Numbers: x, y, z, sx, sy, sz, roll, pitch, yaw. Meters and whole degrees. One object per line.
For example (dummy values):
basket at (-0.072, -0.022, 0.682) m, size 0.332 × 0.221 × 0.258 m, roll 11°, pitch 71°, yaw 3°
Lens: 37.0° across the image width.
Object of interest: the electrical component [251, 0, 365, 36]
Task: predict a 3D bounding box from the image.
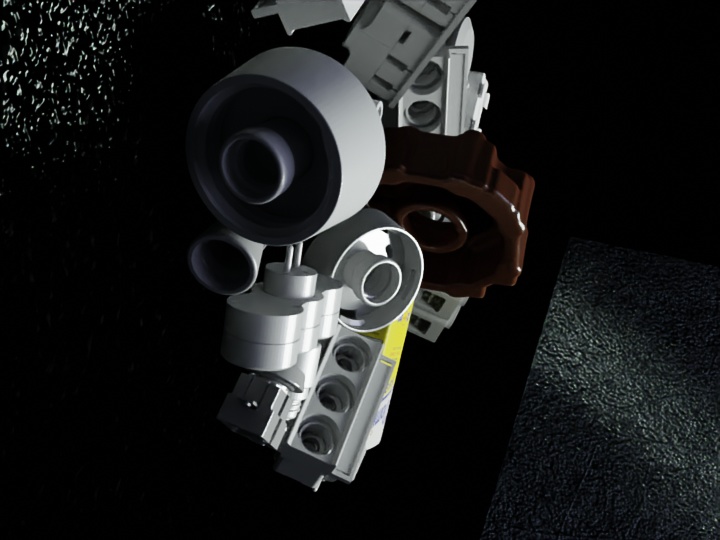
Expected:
electrical component at (-0.016, -0.208, 0.671) m, size 0.063 × 0.079 × 0.121 m, roll 64°, pitch 35°, yaw -33°

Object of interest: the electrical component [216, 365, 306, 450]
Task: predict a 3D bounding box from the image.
electrical component at (-0.069, 0.092, 0.767) m, size 0.066 × 0.048 × 0.055 m, roll 66°, pitch 46°, yaw -67°

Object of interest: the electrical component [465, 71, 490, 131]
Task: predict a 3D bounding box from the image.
electrical component at (0.094, -0.152, 1.142) m, size 0.079 × 0.063 × 0.121 m, roll 34°, pitch 69°, yaw -75°

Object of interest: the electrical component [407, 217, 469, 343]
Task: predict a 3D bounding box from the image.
electrical component at (0.097, 0.003, 1.194) m, size 0.150 × 0.062 × 0.089 m, roll 115°, pitch -1°, yaw -53°

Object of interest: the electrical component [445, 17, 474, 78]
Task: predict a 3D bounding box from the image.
electrical component at (0.080, -0.212, 1.062) m, size 0.080 × 0.051 × 0.080 m, roll 12°, pitch 90°, yaw -75°

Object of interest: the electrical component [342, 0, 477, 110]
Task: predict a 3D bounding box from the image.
electrical component at (0.054, -0.220, 0.795) m, size 0.186 × 0.060 × 0.105 m, roll -47°, pitch -163°, yaw 55°

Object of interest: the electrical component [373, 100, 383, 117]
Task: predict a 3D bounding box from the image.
electrical component at (-0.016, -0.115, 0.757) m, size 0.048 × 0.062 × 0.048 m, roll 13°, pitch 90°, yaw -76°

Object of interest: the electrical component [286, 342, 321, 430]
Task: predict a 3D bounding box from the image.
electrical component at (-0.055, 0.084, 0.821) m, size 0.040 × 0.040 × 0.078 m, roll -12°, pitch 114°, yaw -74°

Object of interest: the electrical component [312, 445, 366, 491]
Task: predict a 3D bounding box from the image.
electrical component at (-0.029, 0.165, 0.974) m, size 0.076 × 0.047 × 0.065 m, roll -62°, pitch 159°, yaw -46°

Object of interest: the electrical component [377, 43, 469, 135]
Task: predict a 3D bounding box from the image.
electrical component at (0.055, -0.154, 0.975) m, size 0.063 × 0.079 × 0.121 m, roll -91°, pitch 180°, yaw -49°

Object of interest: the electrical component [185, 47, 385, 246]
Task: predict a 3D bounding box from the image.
electrical component at (-0.047, -0.065, 0.603) m, size 0.060 × 0.108 × 0.108 m, roll -42°, pitch 143°, yaw -56°

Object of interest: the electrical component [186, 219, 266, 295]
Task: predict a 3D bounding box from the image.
electrical component at (-0.074, -0.021, 0.661) m, size 0.065 × 0.044 × 0.044 m, roll -66°, pitch 163°, yaw -53°

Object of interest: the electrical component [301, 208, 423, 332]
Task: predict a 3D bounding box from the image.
electrical component at (0.000, 0.000, 0.865) m, size 0.099 × 0.064 × 0.099 m, roll -15°, pitch 120°, yaw -29°

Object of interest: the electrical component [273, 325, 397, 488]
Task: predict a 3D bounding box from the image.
electrical component at (-0.028, 0.114, 0.898) m, size 0.121 × 0.079 × 0.063 m, roll -67°, pitch -176°, yaw -37°

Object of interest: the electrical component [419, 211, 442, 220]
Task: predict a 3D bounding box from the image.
electrical component at (0.064, -0.064, 1.137) m, size 0.055 × 0.045 × 0.045 m, roll -44°, pitch 144°, yaw -65°

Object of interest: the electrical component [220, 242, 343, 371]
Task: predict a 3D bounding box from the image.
electrical component at (-0.051, 0.016, 0.755) m, size 0.138 × 0.052 × 0.073 m, roll -31°, pitch 132°, yaw -70°
